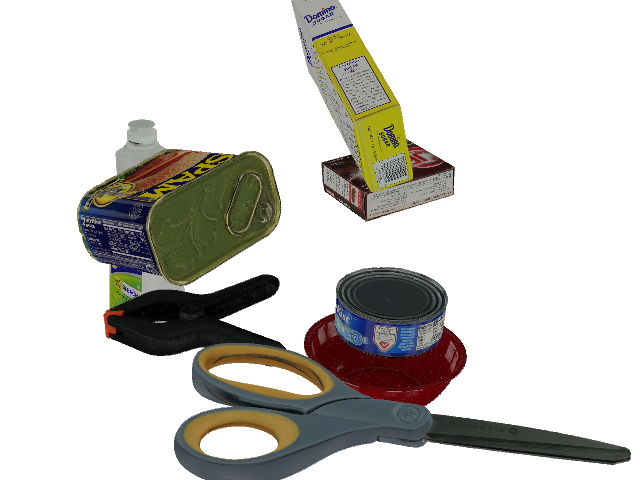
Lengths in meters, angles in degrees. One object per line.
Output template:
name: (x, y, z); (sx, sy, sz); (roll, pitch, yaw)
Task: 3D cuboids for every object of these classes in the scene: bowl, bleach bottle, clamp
bowl: (0.063, 0.128, 1.067); (0.162, 0.055, 0.162); (3, 25, -1)
bleach bottle: (-0.193, -0.010, 1.160); (0.067, 0.251, 0.103); (-19, 33, -36)
clamp: (-0.112, 0.069, 0.998); (0.171, 0.039, 0.120); (5, 29, 0)

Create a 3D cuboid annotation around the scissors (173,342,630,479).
scissors: (0.024, 0.089, 0.465); (0.202, 0.016, 0.096); (15, 34, 22)

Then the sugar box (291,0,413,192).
sugar box: (0.027, -0.134, 0.934); (0.048, 0.176, 0.093); (-19, -40, -3)

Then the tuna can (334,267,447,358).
tuna can: (0.053, 0.055, 0.821); (0.086, 0.034, 0.086); (3, 26, -2)

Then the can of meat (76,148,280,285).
can of meat: (-0.091, -0.019, 0.673); (0.084, 0.057, 0.101); (9, 32, 44)

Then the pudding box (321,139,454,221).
pudding box: (0.071, -0.065, 1.121); (0.113, 0.039, 0.090); (-19, 31, -23)
